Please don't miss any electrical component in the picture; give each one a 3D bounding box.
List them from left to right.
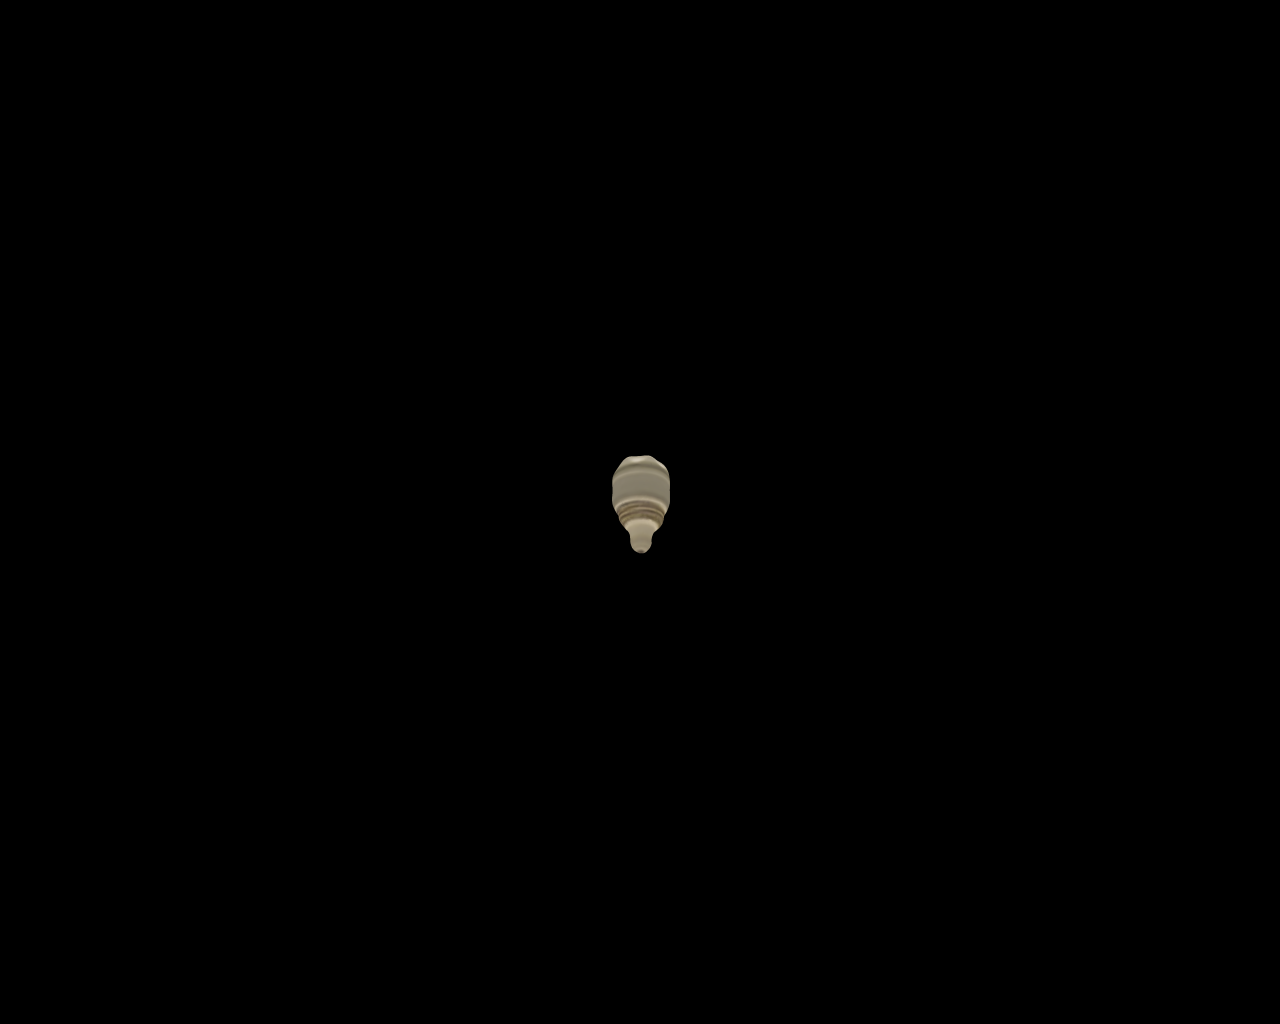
[{"bbox_3d":[0.001,-0.003,0.650,0.035,0.061,0.035,0,-29,0],"label":"electrical component"}]
